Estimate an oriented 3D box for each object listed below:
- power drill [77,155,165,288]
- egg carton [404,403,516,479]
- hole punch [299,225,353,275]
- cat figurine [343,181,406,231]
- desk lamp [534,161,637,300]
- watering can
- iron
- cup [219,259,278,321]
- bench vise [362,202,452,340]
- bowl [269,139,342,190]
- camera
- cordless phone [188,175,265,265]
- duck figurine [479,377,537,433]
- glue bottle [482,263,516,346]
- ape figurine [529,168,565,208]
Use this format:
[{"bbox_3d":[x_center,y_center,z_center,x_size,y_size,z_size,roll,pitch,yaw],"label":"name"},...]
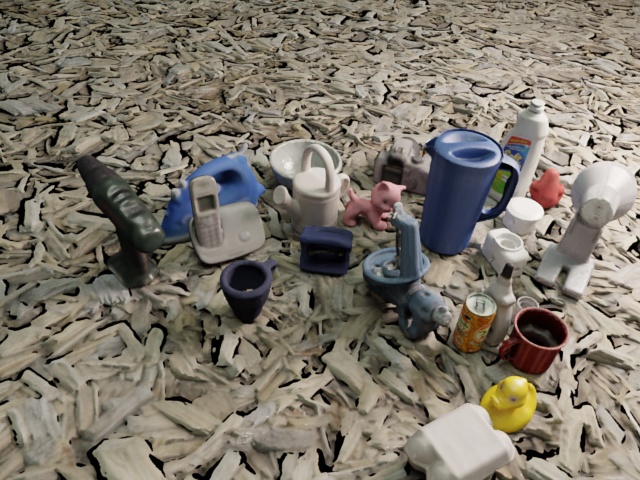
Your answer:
[{"bbox_3d":[-0.360,-0.023,1.046,0.228,0.208,0.076,36,51,30],"label":"power drill"},{"bbox_3d":[0.203,0.308,0.839,0.151,0.069,0.107,-20,48,-24],"label":"egg carton"},{"bbox_3d":[0.010,0.004,1.137,0.108,0.091,0.101,6,42,2],"label":"hole punch"},{"bbox_3d":[0.117,-0.086,1.225,0.127,0.118,0.067,6,42,1],"label":"cat figurine"},{"bbox_3d":[0.529,-0.028,1.127,0.117,0.214,0.204,24,46,20],"label":"desk lamp"},{"bbox_3d":[-0.012,-0.104,1.176,0.100,0.194,0.173,26,47,22],"label":"watering can"},{"bbox_3d":[-0.236,-0.100,1.191,0.118,0.141,0.259,33,50,28],"label":"iron"},{"bbox_3d":[-0.122,0.091,1.028,0.091,0.095,0.118,33,49,28],"label":"cup"},{"bbox_3d":[0.166,0.050,1.005,0.206,0.220,0.122,31,49,26],"label":"bench vise"},{"bbox_3d":[-0.035,-0.159,1.323,0.167,0.075,0.167,3,42,-2],"label":"bowl"},{"bbox_3d":[0.211,-0.193,1.363,0.143,0.101,0.137,16,44,12],"label":"camera"},{"bbox_3d":[-0.184,-0.051,1.110,0.148,0.185,0.094,-20,48,-24],"label":"cordless phone"},{"bbox_3d":[0.302,0.247,0.901,0.105,0.086,0.077,-20,48,-24],"label":"duck figurine"},{"bbox_3d":[0.307,0.104,0.993,0.037,0.173,0.078,-16,46,-21],"label":"glue bottle"},{"bbox_3d":[0.529,-0.126,1.324,0.077,0.092,0.076,18,44,14],"label":"ape figurine"}]
